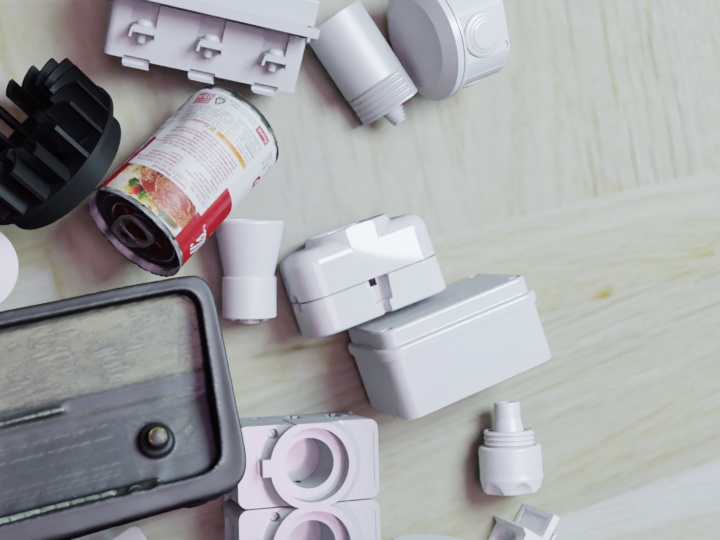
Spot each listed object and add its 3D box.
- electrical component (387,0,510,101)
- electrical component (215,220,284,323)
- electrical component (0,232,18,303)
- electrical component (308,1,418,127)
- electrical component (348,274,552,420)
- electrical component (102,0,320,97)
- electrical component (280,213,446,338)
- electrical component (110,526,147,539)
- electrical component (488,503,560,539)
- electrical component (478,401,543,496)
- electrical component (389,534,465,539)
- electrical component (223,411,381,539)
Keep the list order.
[{"bbox_3d":[0.057,-0.157,0.711,0.051,0.080,0.080,-24,96,-23],"label":"electrical component"},{"bbox_3d":[-0.070,0.001,0.682,0.044,0.044,0.065,-1,94,-19],"label":"electrical component"},{"bbox_3d":[-0.256,-0.025,0.600,0.138,0.074,0.052,34,78,-15],"label":"electrical component"},{"bbox_3d":[0.004,-0.131,0.710,0.043,0.043,0.081,-37,100,-16],"label":"electrical component"},{"bbox_3d":[0.057,0.047,0.704,0.113,0.078,0.057,-21,98,-18],"label":"electrical component"},{"bbox_3d":[-0.094,-0.151,0.665,0.121,0.078,0.063,9,107,-18],"label":"electrical component"},{"bbox_3d":[0.000,0.000,0.699,0.095,0.054,0.059,-21,95,-19],"label":"electrical component"},{"bbox_3d":[-0.142,0.214,0.624,0.100,0.048,0.099,-32,57,-17],"label":"electrical component"},{"bbox_3d":[0.116,0.206,0.738,0.064,0.042,0.081,33,79,-18],"label":"electrical component"},{"bbox_3d":[0.102,0.121,0.735,0.043,0.043,0.062,-3,88,-19],"label":"electrical component"},{"bbox_3d":[0.048,0.204,0.695,0.080,0.080,0.051,4,92,-19],"label":"electrical component"},{"bbox_3d":[-0.036,0.168,0.676,0.089,0.062,0.150,-1,88,-19],"label":"electrical component"}]
